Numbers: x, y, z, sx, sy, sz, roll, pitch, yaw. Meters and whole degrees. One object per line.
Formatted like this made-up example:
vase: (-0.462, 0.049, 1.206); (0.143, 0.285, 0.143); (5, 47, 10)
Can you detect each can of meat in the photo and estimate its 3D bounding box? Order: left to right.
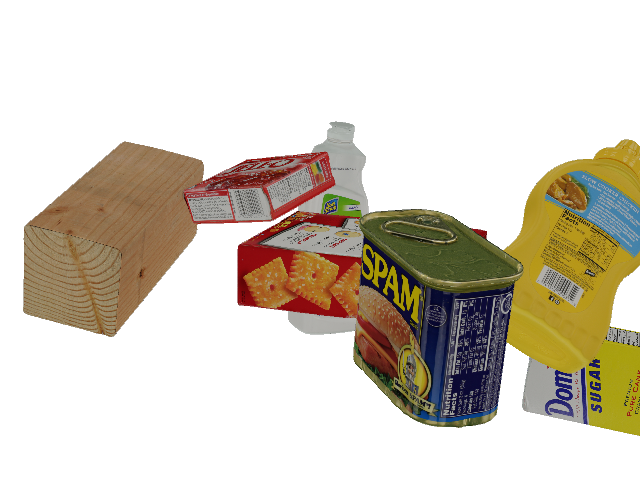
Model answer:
can of meat: (0.057, 0.039, 0.564); (0.057, 0.084, 0.102); (-5, 23, -22)

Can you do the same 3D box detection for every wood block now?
wood block: (-0.188, -0.008, 0.997); (0.090, 0.091, 0.206); (14, 28, 8)

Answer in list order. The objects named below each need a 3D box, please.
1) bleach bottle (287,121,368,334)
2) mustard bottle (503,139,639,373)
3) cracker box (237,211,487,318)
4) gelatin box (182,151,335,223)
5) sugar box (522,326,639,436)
bleach bottle: (0.020, -0.016, 1.275); (0.102, 0.251, 0.068); (-4, 20, -29)
mustard bottle: (0.193, -0.003, 0.790); (0.096, 0.191, 0.058); (33, -26, 4)
cracker box: (0.045, 0.028, 1.069); (0.214, 0.072, 0.164); (7, 15, 19)
gelatin box: (-0.046, -0.039, 0.787); (0.089, 0.030, 0.073); (-1, 22, 43)
sugar box: (0.284, 0.132, 1.005); (0.176, 0.093, 0.048); (9, 22, 11)
